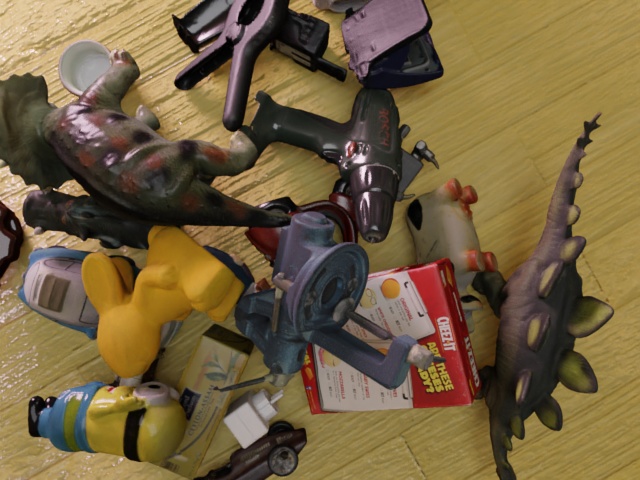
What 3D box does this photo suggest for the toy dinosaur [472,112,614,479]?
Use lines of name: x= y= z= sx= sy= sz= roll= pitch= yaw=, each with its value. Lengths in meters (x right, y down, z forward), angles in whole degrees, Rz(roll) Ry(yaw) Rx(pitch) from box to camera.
toy dinosaur: x=0.269 y=0.090 z=0.660 sx=0.105 sy=0.198 sz=0.471 roll=6 pitch=91 yaw=-5

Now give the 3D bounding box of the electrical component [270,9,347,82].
electrical component: x=-0.011 y=-0.260 z=0.715 sx=0.119 sy=0.075 sz=0.047 roll=25 pitch=89 yaw=3

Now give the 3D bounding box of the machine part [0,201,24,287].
machine part: x=-0.479 y=0.003 z=0.681 sx=0.179 sy=0.056 sz=0.179 roll=2 pitch=84 yaw=-22

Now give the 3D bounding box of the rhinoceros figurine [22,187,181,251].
rhinoceros figurine: x=-0.274 y=-0.021 z=0.687 sx=0.190 sy=0.112 sz=0.073 roll=12 pitch=91 yaw=-10

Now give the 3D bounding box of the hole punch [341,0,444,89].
hole punch: x=0.095 y=-0.255 z=0.703 sx=0.116 sy=0.092 sz=0.142 roll=-22 pitch=57 yaw=20

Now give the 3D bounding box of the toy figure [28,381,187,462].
toy figure: x=-0.243 y=0.209 z=0.621 sx=0.180 sy=0.082 sz=0.089 roll=-6 pitch=99 yaw=8

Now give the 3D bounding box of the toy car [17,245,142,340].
toy car: x=-0.314 y=0.062 z=0.690 sx=0.162 sy=0.103 sz=0.109 roll=18 pitch=88 yaw=-4

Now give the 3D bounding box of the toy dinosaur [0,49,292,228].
toy dinosaur: x=-0.212 y=-0.086 z=0.612 sx=0.405 sy=0.131 sz=0.192 roll=31 pitch=57 yaw=13

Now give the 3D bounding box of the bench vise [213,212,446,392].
bench vise: x=0.010 y=0.095 z=0.590 sx=0.241 sy=0.129 sz=0.223 roll=26 pitch=101 yaw=34

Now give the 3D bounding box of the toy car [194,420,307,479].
toy car: x=-0.106 y=0.303 z=0.698 sx=0.202 sy=0.089 sz=0.053 roll=-35 pitch=94 yaw=-1

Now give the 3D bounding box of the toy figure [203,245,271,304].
toy figure: x=-0.105 y=0.068 z=0.720 sx=0.154 sy=0.058 sz=0.064 roll=35 pitch=127 yaw=-3

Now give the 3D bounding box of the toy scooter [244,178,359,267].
toy scooter: x=-0.001 y=-0.002 z=0.715 sx=0.184 sy=0.075 sz=0.135 roll=-18 pitch=91 yaw=-7

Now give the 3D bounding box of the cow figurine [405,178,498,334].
cow figurine: x=0.160 y=0.032 z=0.704 sx=0.127 sy=0.085 sz=0.195 roll=-22 pitch=74 yaw=39

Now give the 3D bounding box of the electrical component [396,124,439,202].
electrical component: x=0.110 y=-0.099 z=0.732 sx=0.078 sy=0.045 sz=0.102 roll=44 pitch=88 yaw=-2

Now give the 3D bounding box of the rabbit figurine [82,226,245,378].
rabbit figurine: x=-0.194 y=0.069 z=0.614 sx=0.162 sy=0.122 sz=0.173 roll=35 pitch=83 yaw=1

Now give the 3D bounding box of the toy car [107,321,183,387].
toy car: x=-0.230 y=0.151 z=0.704 sx=0.056 sy=0.073 sz=0.201 roll=24 pitch=89 yaw=2

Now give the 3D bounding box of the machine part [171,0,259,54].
machine part: x=-0.129 y=-0.306 z=0.731 sx=0.139 sy=0.039 sz=0.084 roll=-28 pitch=96 yaw=-3

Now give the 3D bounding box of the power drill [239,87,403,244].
power drill: x=0.002 y=-0.111 z=0.677 sx=0.207 sy=0.085 sz=0.232 roll=9 pitch=59 yaw=11

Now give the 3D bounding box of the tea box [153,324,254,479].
tea box: x=-0.150 y=0.202 z=0.695 sx=0.068 sy=0.098 sz=0.169 roll=24 pitch=87 yaw=-2
